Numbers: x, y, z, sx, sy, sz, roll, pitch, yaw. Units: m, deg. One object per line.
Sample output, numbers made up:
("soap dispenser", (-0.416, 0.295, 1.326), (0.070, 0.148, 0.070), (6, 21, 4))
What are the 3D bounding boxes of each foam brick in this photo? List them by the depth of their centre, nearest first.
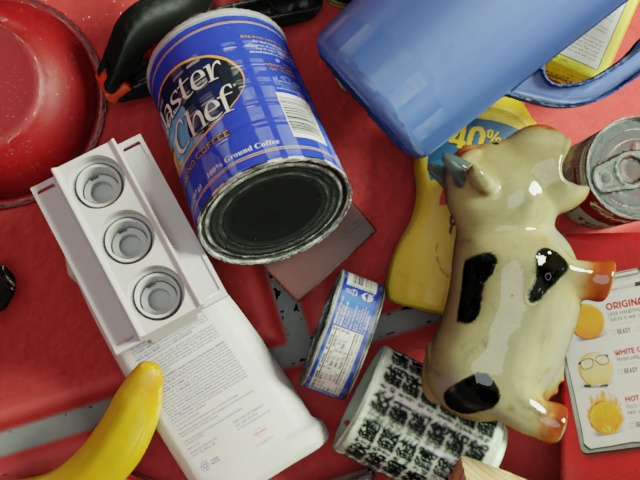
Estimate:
("foam brick", (-0.005, 0.001, 0.757), (0.078, 0.051, 0.053), (-41, 89, -2))

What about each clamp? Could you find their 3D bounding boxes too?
("clamp", (-0.080, -0.153, 0.758), (0.172, 0.120, 0.039), (-39, 47, 16))

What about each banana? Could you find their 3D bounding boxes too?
("banana", (-0.170, 0.153, 0.728), (0.198, 0.037, 0.069), (-31, 102, 21))

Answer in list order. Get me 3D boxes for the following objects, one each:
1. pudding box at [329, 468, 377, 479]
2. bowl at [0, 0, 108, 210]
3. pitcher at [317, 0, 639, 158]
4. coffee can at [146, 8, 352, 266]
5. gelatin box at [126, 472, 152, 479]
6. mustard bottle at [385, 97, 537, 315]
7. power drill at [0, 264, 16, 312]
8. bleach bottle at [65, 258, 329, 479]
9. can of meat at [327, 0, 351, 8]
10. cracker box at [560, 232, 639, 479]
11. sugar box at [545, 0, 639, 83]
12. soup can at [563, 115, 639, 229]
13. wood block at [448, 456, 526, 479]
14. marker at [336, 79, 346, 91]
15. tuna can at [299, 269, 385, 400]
("pudding box", (-0.001, 0.220, 0.750), (0.113, 0.039, 0.090), (-19, 87, -1))
("bowl", (-0.237, -0.104, 0.762), (0.162, 0.055, 0.162), (0, 86, 0))
("pitcher", (0.126, -0.159, 0.690), (0.243, 0.144, 0.149), (-41, 48, 4))
("coffee can", (-0.049, -0.069, 0.708), (0.103, 0.103, 0.140), (-21, 56, -2))
("gelatin box", (-0.128, 0.215, 0.755), (0.073, 0.030, 0.089), (21, 86, 2))
("mustard bottle", (0.112, -0.039, 0.757), (0.096, 0.058, 0.191), (13, 86, 1))
("power drill", (-0.331, 0.010, 0.753), (0.184, 0.057, 0.187), (-29, 87, -2))
("bleach bottle", (-0.100, 0.056, 0.750), (0.102, 0.068, 0.251), (-31, 85, -3))
("can of meat", (0.028, -0.225, 0.755), (0.057, 0.084, 0.102), (0, 87, 0))
("cracker box", (0.250, 0.103, 0.714), (0.164, 0.072, 0.214), (0, 86, 28))
("sugar box", (0.193, -0.205, 0.773), (0.093, 0.048, 0.176), (25, 84, 4))
("soup can", (0.204, -0.044, 0.735), (0.068, 0.102, 0.068), (0, 87, 0))
("wood block", (0.092, 0.258, 0.685), (0.090, 0.091, 0.206), (22, 108, -6))
("marker", (0.065, -0.148, 0.782), (0.121, 0.020, 0.020), (-31, 87, -2))
("tuna can", (0.015, 0.065, 0.736), (0.033, 0.086, 0.086), (20, 87, -1))
